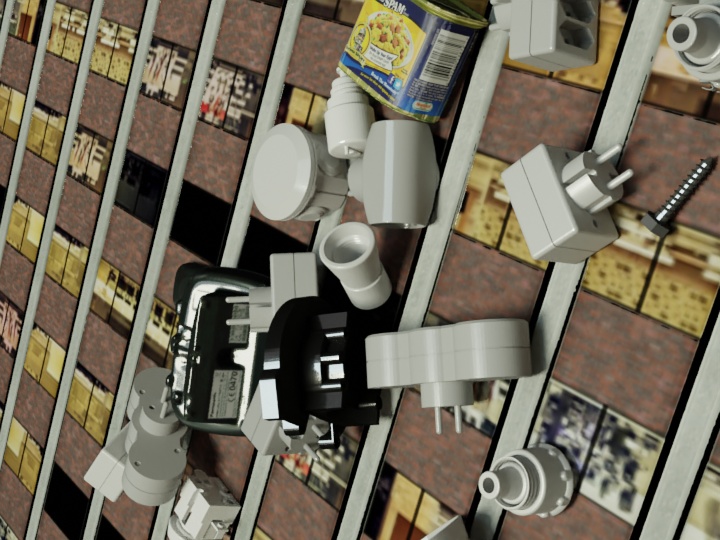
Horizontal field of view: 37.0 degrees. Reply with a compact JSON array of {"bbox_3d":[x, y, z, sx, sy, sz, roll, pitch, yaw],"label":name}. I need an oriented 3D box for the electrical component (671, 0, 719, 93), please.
[{"bbox_3d":[0.221,-0.133,0.607,0.081,0.042,0.063,8,96,49],"label":"electrical component"}]

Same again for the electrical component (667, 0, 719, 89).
[{"bbox_3d":[0.186,-0.121,0.566,0.048,0.062,0.048,3,94,48],"label":"electrical component"}]

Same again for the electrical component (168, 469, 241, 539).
[{"bbox_3d":[-0.144,0.223,0.977,0.066,0.048,0.055,40,108,43],"label":"electrical component"}]

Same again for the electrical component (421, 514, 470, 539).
[{"bbox_3d":[0.037,0.215,0.739,0.099,0.099,0.064,-43,62,37],"label":"electrical component"}]

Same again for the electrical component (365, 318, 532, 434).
[{"bbox_3d":[0.061,0.078,0.756,0.138,0.052,0.073,-12,78,46],"label":"electrical component"}]

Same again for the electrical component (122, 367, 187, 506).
[{"bbox_3d":[-0.185,0.140,0.990,0.138,0.052,0.073,-100,25,-50],"label":"electrical component"}]

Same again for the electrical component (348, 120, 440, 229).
[{"bbox_3d":[0.018,-0.071,0.825,0.079,0.044,0.077,-2,84,48],"label":"electrical component"}]

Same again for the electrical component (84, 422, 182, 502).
[{"bbox_3d":[-0.206,0.188,1.035,0.076,0.083,0.047,38,121,1],"label":"electrical component"}]

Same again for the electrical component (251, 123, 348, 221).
[{"bbox_3d":[-0.051,-0.079,0.898,0.080,0.051,0.080,-7,81,48],"label":"electrical component"}]

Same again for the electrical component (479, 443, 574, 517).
[{"bbox_3d":[0.104,0.137,0.694,0.048,0.062,0.048,-6,81,48],"label":"electrical component"}]

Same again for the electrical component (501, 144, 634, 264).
[{"bbox_3d":[0.141,-0.051,0.684,0.077,0.047,0.065,-37,60,39],"label":"electrical component"}]

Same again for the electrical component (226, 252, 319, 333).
[{"bbox_3d":[-0.072,0.032,0.880,0.047,0.076,0.083,105,163,-76],"label":"electrical component"}]

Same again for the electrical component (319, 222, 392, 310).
[{"bbox_3d":[0.000,0.000,0.822,0.044,0.065,0.044,-11,50,14],"label":"electrical component"}]

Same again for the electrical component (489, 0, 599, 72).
[{"bbox_3d":[0.116,-0.178,0.724,0.076,0.047,0.083,0,86,48],"label":"electrical component"}]

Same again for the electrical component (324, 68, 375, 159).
[{"bbox_3d":[-0.009,-0.126,0.864,0.040,0.040,0.078,-21,70,45],"label":"electrical component"}]

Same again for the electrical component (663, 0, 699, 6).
[{"bbox_3d":[0.181,-0.199,0.644,0.096,0.061,0.061,46,119,41],"label":"electrical component"}]

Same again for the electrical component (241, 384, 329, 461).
[{"bbox_3d":[-0.051,0.125,0.879,0.077,0.047,0.065,41,116,42],"label":"electrical component"}]
